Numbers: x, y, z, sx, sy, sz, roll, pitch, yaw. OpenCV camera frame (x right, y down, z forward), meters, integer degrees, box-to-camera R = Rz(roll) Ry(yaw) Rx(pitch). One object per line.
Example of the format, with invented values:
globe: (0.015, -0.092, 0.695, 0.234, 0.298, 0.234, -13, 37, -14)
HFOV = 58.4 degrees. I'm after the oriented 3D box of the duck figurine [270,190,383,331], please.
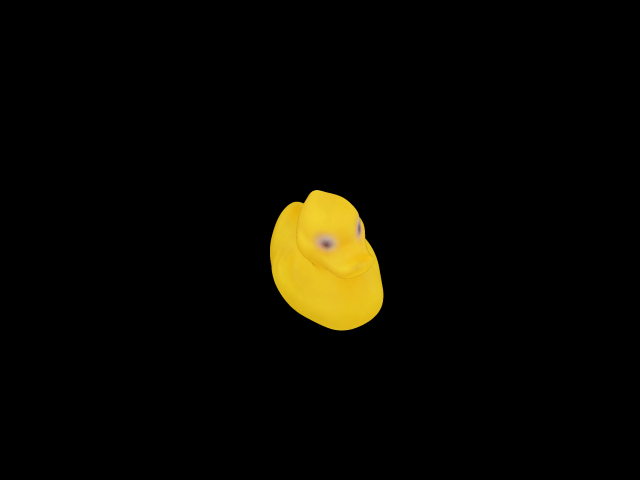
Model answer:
duck figurine: (0.004, 0.001, 0.400, 0.078, 0.086, 0.104, -25, 54, -20)
